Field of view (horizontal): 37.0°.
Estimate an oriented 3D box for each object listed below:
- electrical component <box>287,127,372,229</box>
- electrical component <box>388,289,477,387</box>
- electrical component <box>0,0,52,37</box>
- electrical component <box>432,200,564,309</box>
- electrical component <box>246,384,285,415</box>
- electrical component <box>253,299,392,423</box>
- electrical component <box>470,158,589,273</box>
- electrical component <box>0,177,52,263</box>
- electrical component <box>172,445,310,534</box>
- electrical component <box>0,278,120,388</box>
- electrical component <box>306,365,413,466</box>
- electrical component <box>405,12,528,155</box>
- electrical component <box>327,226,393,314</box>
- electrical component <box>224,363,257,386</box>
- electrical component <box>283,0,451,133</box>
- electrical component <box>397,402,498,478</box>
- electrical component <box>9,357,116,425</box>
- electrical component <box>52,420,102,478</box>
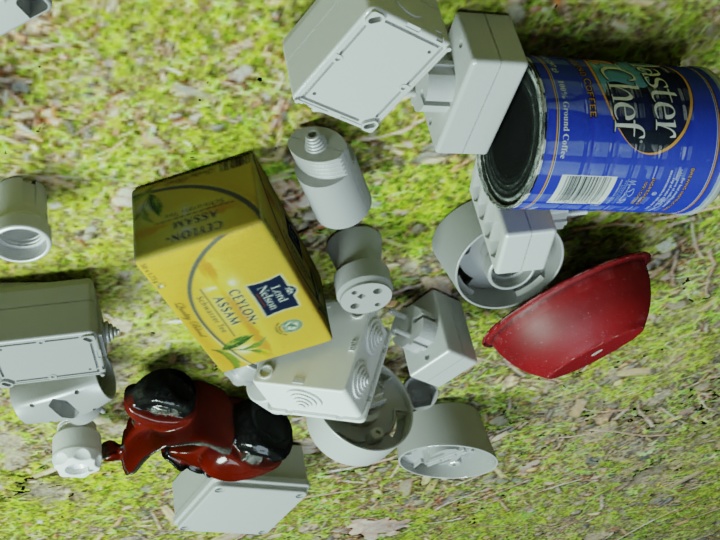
[{"bbox_3d":[-0.022,-0.069,0.746,0.043,0.043,0.081,-16,145,6],"label":"electrical component"},{"bbox_3d":[0.053,0.053,0.919,0.077,0.065,0.047,24,130,-40],"label":"electrical component"},{"bbox_3d":[-0.230,-0.161,0.543,0.109,0.056,0.108,-23,144,14],"label":"electrical component"},{"bbox_3d":[0.111,-0.018,0.860,0.099,0.064,0.099,-9,131,-10],"label":"electrical component"},{"bbox_3d":[-0.071,0.114,0.987,0.040,0.040,0.078,-25,144,17],"label":"electrical component"},{"bbox_3d":[-0.031,0.071,0.878,0.100,0.099,0.048,3,146,24],"label":"electrical component"},{"bbox_3d":[0.129,-0.047,0.787,0.076,0.083,0.047,-6,144,-9],"label":"electrical component"},{"bbox_3d":[-0.230,-0.035,0.728,0.040,0.046,0.040,-8,145,-6],"label":"electrical component"},{"bbox_3d":[-0.125,0.224,1.110,0.109,0.056,0.108,11,139,-29],"label":"electrical component"},{"bbox_3d":[-0.233,0.044,0.823,0.096,0.061,0.061,-6,145,-8],"label":"electrical component"},{"bbox_3d":[-0.001,0.127,0.980,0.099,0.099,0.064,1,149,-18],"label":"electrical component"},{"bbox_3d":[0.055,-0.120,0.695,0.076,0.047,0.083,0,143,-17],"label":"electrical component"},{"bbox_3d":[0.000,0.000,0.838,0.045,0.055,0.045,-8,145,-6],"label":"electrical component"},{"bbox_3d":[-0.091,0.073,0.930,0.035,0.035,0.061,16,134,-34],"label":"electrical component"},{"bbox_3d":[-0.002,-0.133,0.647,0.062,0.061,0.096,17,135,-35],"label":"electrical component"},{"bbox_3d":[0.086,0.181,1.108,0.099,0.064,0.099,-8,145,-6],"label":"electrical component"},{"bbox_3d":[-0.246,0.108,0.923,0.077,0.043,0.079,-17,145,6],"label":"electrical component"},{"bbox_3d":[-0.254,0.151,0.965,0.043,0.062,0.043,-8,144,-6],"label":"electrical component"}]
